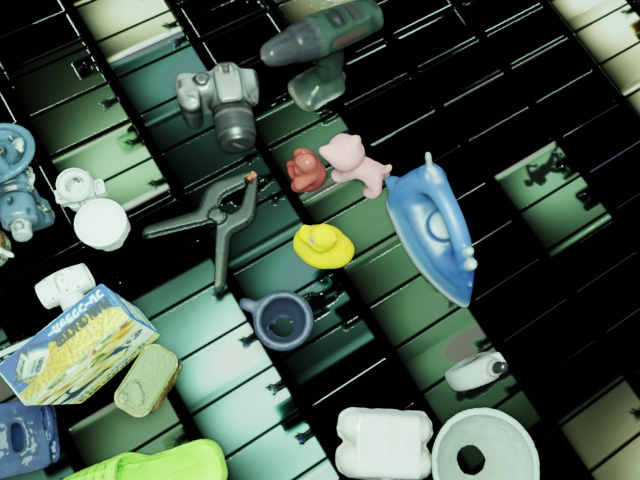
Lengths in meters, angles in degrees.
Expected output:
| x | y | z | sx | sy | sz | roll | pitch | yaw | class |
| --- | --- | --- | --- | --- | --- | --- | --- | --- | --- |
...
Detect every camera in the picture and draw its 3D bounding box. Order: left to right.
| x | y | z | sx | sy | sz | roll | pitch | yaw | class |
| --- | --- | --- | --- | --- | --- | --- | --- | --- | --- |
| -0.168 | -0.225 | 0.983 | 0.143 | 0.101 | 0.137 | -10 | 76 | -8 | camera |

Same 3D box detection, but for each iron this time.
| x | y | z | sx | sy | sz | roll | pitch | yaw | class |
| --- | --- | --- | --- | --- | --- | --- | --- | --- | --- |
| 0.207 | -0.018 | 0.944 | 0.119 | 0.141 | 0.258 | -22 | 78 | -11 | iron |

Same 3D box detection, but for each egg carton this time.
| x | y | z | sx | sy | sz | roll | pitch | yaw | class |
| --- | --- | --- | --- | --- | --- | --- | --- | --- | --- |
| 0.099 | 0.315 | 0.880 | 0.150 | 0.069 | 0.107 | 3 | 74 | -5 | egg carton |

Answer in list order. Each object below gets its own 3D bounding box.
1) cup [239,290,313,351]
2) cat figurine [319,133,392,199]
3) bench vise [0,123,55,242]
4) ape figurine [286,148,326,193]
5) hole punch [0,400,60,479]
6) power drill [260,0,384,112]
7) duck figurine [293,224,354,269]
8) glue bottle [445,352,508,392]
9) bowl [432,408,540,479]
| x | y | z | sx | sy | sz | roll | pitch | yaw | class |
| --- | --- | --- | --- | --- | --- | --- | --- | --- | --- |
| -0.071 | 0.126 | 0.901 | 0.117 | 0.095 | 0.092 | 22 | 74 | 1 | cup |
| 0.063 | -0.136 | 0.974 | 0.128 | 0.117 | 0.067 | 23 | 74 | 1 | cat figurine |
| -0.474 | -0.110 | 0.859 | 0.121 | 0.219 | 0.207 | -40 | 82 | -14 | bench vise |
| -0.025 | -0.122 | 0.975 | 0.076 | 0.092 | 0.078 | 23 | 74 | 1 | ape figurine |
| -0.437 | 0.282 | 0.823 | 0.101 | 0.091 | 0.108 | -12 | 76 | -9 | hole punch |
| -0.001 | -0.308 | 0.967 | 0.230 | 0.208 | 0.075 | -34 | 80 | -13 | power drill |
| 0.009 | 0.003 | 0.947 | 0.104 | 0.086 | 0.077 | 19 | 74 | 0 | duck figurine |
| 0.249 | 0.197 | 0.874 | 0.078 | 0.173 | 0.037 | -31 | 80 | -13 | glue bottle |
| 0.245 | 0.346 | 0.884 | 0.167 | 0.074 | 0.167 | 2 | 75 | -5 | bowl |
